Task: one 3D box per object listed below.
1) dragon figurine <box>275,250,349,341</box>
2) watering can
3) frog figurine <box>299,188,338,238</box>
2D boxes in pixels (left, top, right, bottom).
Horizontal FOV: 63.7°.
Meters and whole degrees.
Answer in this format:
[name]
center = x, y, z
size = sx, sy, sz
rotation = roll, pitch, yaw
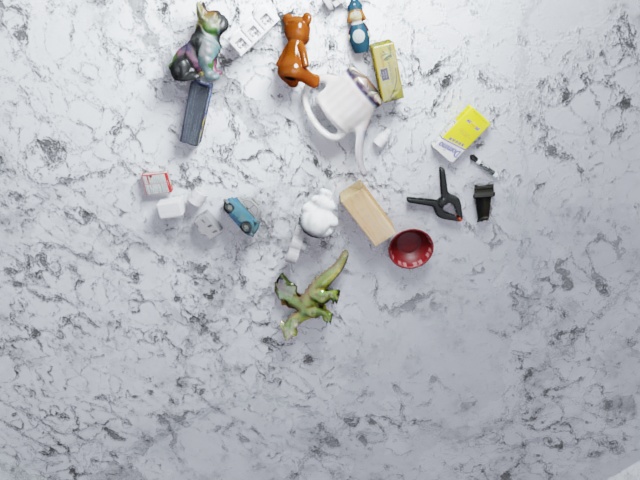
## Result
[dragon figurine]
center = -0.052, 0.194, 1.903
size = 0.243, 0.123, 0.405
rotation = 15, 105, 2
[watering can]
center = 0.100, -0.386, 1.610
size = 0.222, 0.105, 0.347
rotation = -39, 94, 17
[frog figurine]
center = 0.005, -0.088, 1.756
size = 0.138, 0.125, 0.156
rotation = 35, 124, 4
